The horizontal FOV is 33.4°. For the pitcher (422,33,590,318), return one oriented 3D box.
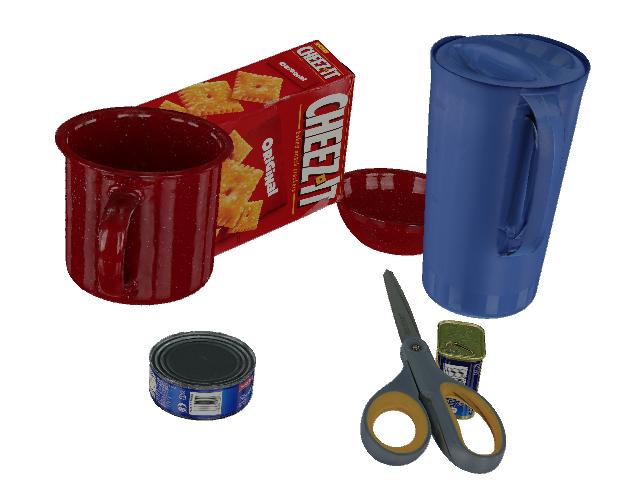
[{"bbox_3d":[0.156,-0.050,0.940,0.145,0.243,0.149,19,34,26],"label":"pitcher"}]

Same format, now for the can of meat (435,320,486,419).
[{"bbox_3d":[0.164,0.156,1.285,0.057,0.084,0.102,7,20,4],"label":"can of meat"}]

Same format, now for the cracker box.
[{"bbox_3d":[-0.075,-0.073,0.988,0.213,0.164,0.072,-24,53,-26],"label":"cracker box"}]

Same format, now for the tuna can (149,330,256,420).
[{"bbox_3d":[-0.096,0.109,0.862,0.086,0.034,0.086,5,25,-3],"label":"tuna can"}]

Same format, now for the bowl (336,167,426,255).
[{"bbox_3d":[0.087,-0.027,1.193,0.162,0.055,0.162,6,25,-3],"label":"bowl"}]

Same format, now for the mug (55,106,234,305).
[{"bbox_3d":[-0.097,-0.013,0.567,0.093,0.081,0.117,7,27,-1],"label":"mug"}]

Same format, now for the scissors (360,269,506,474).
[{"bbox_3d":[0.048,0.082,0.700,0.096,0.016,0.202,-10,35,-22],"label":"scissors"}]
